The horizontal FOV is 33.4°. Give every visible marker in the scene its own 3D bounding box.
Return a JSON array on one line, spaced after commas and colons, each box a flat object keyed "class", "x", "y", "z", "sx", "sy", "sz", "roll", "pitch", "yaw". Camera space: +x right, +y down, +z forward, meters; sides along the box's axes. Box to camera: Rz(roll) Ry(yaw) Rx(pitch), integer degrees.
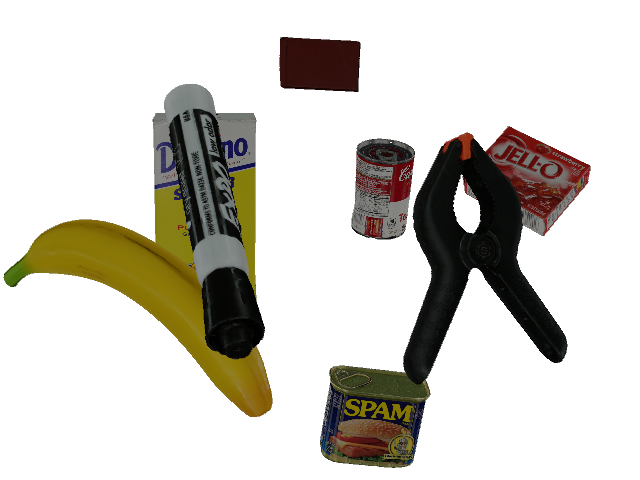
[{"class": "marker", "x": -0.038, "y": -0.009, "z": 0.366, "sx": 0.020, "sy": 0.121, "sz": 0.020, "roll": -9, "pitch": -42, "yaw": -8}]

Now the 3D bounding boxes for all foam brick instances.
[{"class": "foam brick", "x": -0.001, "y": -0.180, "z": 1.092, "sx": 0.078, "sy": 0.051, "sz": 0.053, "roll": 2, "pitch": 11, "yaw": -8}]

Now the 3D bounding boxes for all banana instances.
[{"class": "banana", "x": -0.106, "y": 0.036, "z": 0.659, "sx": 0.198, "sy": 0.070, "sz": 0.037, "roll": 27, "pitch": 28, "yaw": 17}]

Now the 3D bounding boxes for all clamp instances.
[{"class": "clamp", "x": 0.097, "y": 0.016, "z": 0.730, "sx": 0.120, "sy": 0.171, "sz": 0.039, "roll": -15, "pitch": -3, "yaw": -24}]

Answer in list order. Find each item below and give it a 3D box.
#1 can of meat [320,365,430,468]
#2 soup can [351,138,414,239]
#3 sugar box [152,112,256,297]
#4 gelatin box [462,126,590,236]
[{"class": "can of meat", "x": 0.053, "y": 0.181, "z": 1.087, "sx": 0.102, "sy": 0.084, "sz": 0.057, "roll": 7, "pitch": 18, "yaw": -6}, {"class": "soup can", "x": 0.072, "y": -0.060, "z": 1.258, "sx": 0.068, "sy": 0.102, "sz": 0.068, "roll": 3, "pitch": 27, "yaw": -2}, {"class": "sugar box", "x": -0.104, "y": -0.027, "z": 0.970, "sx": 0.093, "sy": 0.176, "sz": 0.048, "roll": -1, "pitch": 15, "yaw": -5}, {"class": "gelatin box", "x": 0.185, "y": -0.055, "z": 0.961, "sx": 0.089, "sy": 0.073, "sz": 0.030, "roll": 32, "pitch": -25, "yaw": 27}]
